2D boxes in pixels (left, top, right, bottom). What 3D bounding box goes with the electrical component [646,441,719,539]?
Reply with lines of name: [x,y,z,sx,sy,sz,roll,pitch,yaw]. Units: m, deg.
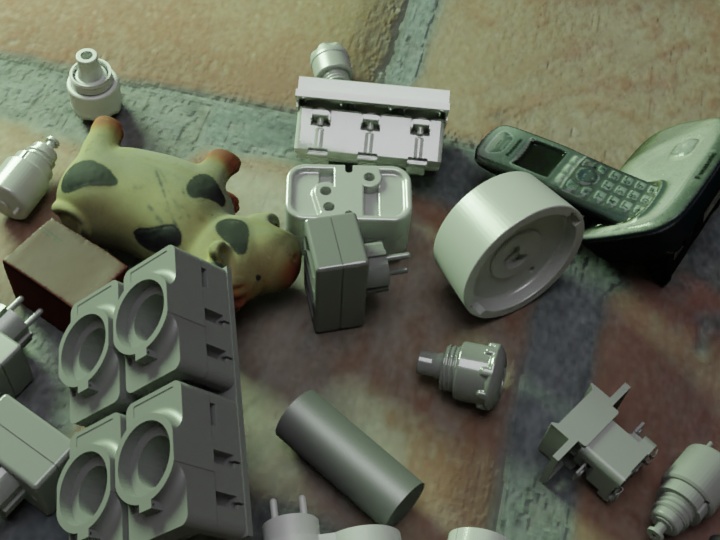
electrical component: [0.220,0.152,0.722,0.040,0.040,0.078,39,62,22]

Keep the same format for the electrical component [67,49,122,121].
electrical component: [-0.224,-0.157,0.900,0.043,0.062,0.043,2,55,-2]

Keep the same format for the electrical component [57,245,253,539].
electrical component: [-0.134,0.089,0.682,0.105,0.060,0.186,-28,54,29]

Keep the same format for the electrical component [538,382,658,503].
electrical component: [0.165,0.121,0.740,0.081,0.042,0.064,-38,67,-25]

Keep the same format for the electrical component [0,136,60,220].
electrical component: [-0.265,-0.076,0.854,0.040,0.040,0.078,20,56,11]

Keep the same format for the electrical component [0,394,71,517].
electrical component: [-0.232,0.135,0.704,0.066,0.047,0.076,31,59,17]

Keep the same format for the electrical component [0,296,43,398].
electrical component: [-0.259,0.049,0.763,0.066,0.047,0.076,30,59,17]

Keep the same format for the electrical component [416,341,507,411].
electrical component: [0.072,0.072,0.768,0.062,0.048,0.048,11,55,13]

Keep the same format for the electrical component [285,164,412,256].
electrical component: [-0.010,-0.042,0.833,0.095,0.059,0.053,1,55,-2]

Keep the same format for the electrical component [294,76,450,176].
electrical component: [0.009,-0.116,0.879,0.121,0.078,0.063,6,84,1]

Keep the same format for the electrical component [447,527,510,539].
electrical component: [0.070,0.208,0.672,0.043,0.043,0.081,12,55,5]

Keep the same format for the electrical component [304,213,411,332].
electrical component: [0.000,0.000,0.790,0.076,0.083,0.047,-9,56,-9]

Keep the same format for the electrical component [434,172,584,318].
electrical component: [0.105,-0.024,0.801,0.108,0.108,0.060,-25,54,-19]

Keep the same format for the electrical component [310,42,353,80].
electrical component: [-0.022,-0.167,0.935,0.035,0.035,0.061,-8,58,-9]

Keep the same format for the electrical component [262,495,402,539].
electrical component: [-0.042,0.178,0.681,0.138,0.052,0.073,-6,56,-6]
